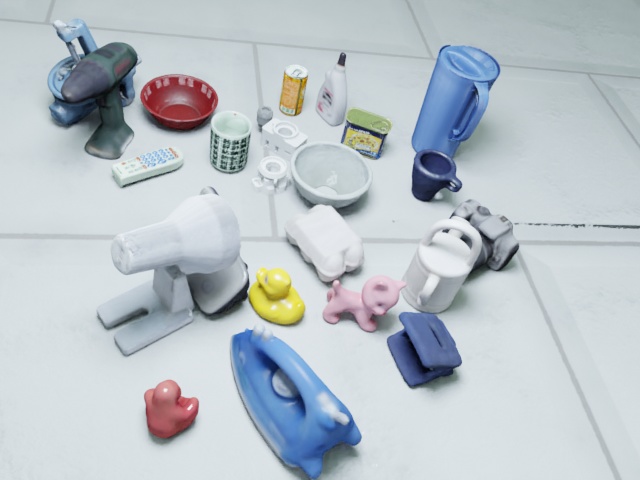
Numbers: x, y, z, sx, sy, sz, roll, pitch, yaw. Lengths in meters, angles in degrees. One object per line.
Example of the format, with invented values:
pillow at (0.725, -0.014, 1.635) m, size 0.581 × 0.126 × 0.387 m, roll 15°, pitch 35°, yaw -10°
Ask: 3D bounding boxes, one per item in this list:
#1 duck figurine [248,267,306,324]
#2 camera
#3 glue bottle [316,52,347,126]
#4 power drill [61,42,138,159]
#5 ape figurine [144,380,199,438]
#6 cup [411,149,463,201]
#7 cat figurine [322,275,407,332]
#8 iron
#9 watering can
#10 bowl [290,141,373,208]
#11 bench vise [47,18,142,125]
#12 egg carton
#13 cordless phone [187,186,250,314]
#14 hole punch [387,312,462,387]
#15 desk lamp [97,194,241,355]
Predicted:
duck figurine at (-0.068, 0.085, 0.953) m, size 0.104 × 0.086 × 0.078 m, roll 33°, pitch 51°, yaw 14°
camera at (0.295, -0.002, 1.107) m, size 0.137 × 0.101 × 0.143 m, roll -27°, pitch 61°, yaw -31°
glue bottle at (0.034, -0.344, 1.284) m, size 0.037 × 0.173 × 0.078 m, roll -28°, pitch 61°, yaw -31°
power drill at (-0.408, -0.261, 1.081) m, size 0.075 × 0.208 × 0.229 m, roll 14°, pitch 49°, yaw -1°
ape figurine at (-0.210, 0.226, 0.795) m, size 0.077 × 0.092 × 0.076 m, roll 28°, pitch 50°, yaw 11°
cup at (0.239, -0.121, 1.197) m, size 0.117 × 0.095 × 0.092 m, roll 41°, pitch 53°, yaw 21°
cat figurine at (0.077, 0.093, 0.961) m, size 0.128 × 0.118 × 0.067 m, roll 11°, pitch 49°, yaw -4°
iron at (-0.049, 0.200, 0.824) m, size 0.119 × 0.141 × 0.257 m, roll -29°, pitch 62°, yaw -32°
watering can at (0.215, 0.029, 0.999) m, size 0.101 × 0.194 × 0.173 m, roll 10°, pitch 49°, yaw -5°
bowl at (0.017, -0.120, 1.155) m, size 0.167 × 0.075 × 0.167 m, roll 7°, pitch 49°, yaw -8°
bench vise at (-0.459, -0.357, 1.142) m, size 0.121 × 0.220 × 0.207 m, roll 23°, pitch 49°, yaw 7°
egg carton at (0.010, 0.004, 1.052) m, size 0.107 × 0.069 × 0.150 m, roll -26°, pitch 61°, yaw -31°
cordless phone at (-0.169, 0.017, 0.920) m, size 0.094 × 0.185 × 0.147 m, roll -23°, pitch 59°, yaw -29°
hole punch at (0.176, 0.169, 0.939) m, size 0.101 × 0.091 × 0.108 m, roll -11°, pitch 54°, yaw -22°
desk lamp at (-0.229, 0.044, 0.863) m, size 0.204 × 0.213 × 0.117 m, roll -29°, pitch 62°, yaw -32°
